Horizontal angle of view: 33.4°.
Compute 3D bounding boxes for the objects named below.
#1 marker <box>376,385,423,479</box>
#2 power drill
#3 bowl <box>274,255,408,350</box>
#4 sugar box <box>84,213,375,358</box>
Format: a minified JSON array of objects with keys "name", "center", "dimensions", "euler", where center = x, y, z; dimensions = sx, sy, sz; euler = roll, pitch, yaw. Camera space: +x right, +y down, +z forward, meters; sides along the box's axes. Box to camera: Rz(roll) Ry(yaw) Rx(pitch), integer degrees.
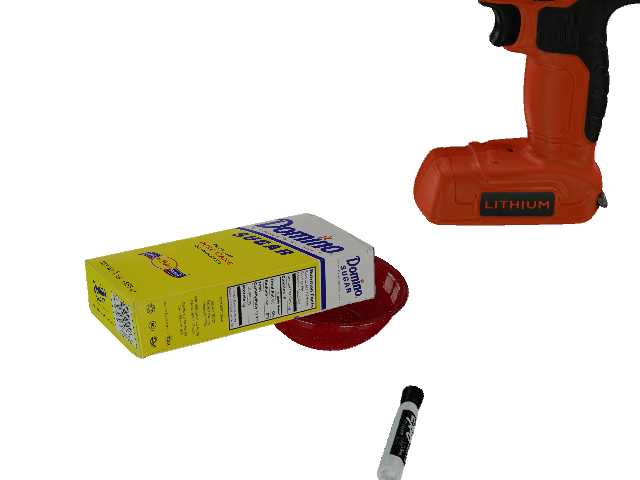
[{"name":"marker","center":[0.066,0.154,0.862],"dimensions":[0.020,0.020,0.121],"euler":[0,25,15]},{"name":"power drill","center":[0.096,-0.098,0.565],"dimensions":[0.184,0.188,0.057],"euler":[1,35,-4]},{"name":"bowl","center":[0.006,0.064,1.084],"dimensions":[0.162,0.055,0.162],"euler":[4,29,-3]},{"name":"sugar box","center":[-0.060,0.026,0.725],"dimensions":[0.175,0.048,0.093],"euler":[-16,25,-27]}]
